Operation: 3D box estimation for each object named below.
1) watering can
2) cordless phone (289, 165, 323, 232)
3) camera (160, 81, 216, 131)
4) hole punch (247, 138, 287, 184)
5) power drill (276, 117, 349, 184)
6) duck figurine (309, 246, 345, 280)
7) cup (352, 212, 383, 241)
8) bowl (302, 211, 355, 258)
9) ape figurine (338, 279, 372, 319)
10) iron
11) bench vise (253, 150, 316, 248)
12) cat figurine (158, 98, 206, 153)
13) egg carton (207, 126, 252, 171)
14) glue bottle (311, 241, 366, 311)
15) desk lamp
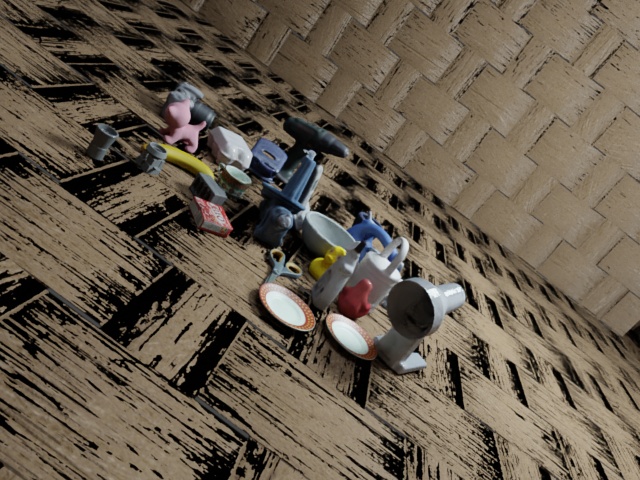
[{"bbox_3d":[0.135,0.070,1.351,0.173,0.194,0.100,24,23,-35],"label":"watering can"},{"bbox_3d":[-0.035,-0.118,1.494,0.094,0.185,0.148,38,19,0],"label":"cordless phone"},{"bbox_3d":[-0.364,-0.374,1.623,0.137,0.100,0.143,32,20,-16],"label":"camera"},{"bbox_3d":[-0.158,-0.235,1.688,0.109,0.091,0.101,34,19,-11],"label":"hole punch"},{"bbox_3d":[-0.046,-0.263,1.772,0.229,0.208,0.076,43,20,15],"label":"power drill"},{"bbox_3d":[0.029,0.053,1.367,0.077,0.086,0.105,44,20,18],"label":"duck figurine"},{"bbox_3d":[0.121,-0.020,1.686,0.091,0.095,0.118,42,19,11],"label":"cup"},{"bbox_3d":[0.013,0.005,1.466,0.168,0.074,0.167,33,19,-13],"label":"bowl"},{"bbox_3d":[0.086,0.127,1.288,0.077,0.092,0.076,45,20,20],"label":"ape figurine"},{"bbox_3d":[0.151,0.045,1.517,0.119,0.141,0.257,16,29,-47],"label":"iron"},{"bbox_3d":[-0.064,-0.096,1.338,0.122,0.219,0.207,23,24,-36],"label":"bench vise"},{"bbox_3d":[-0.348,-0.298,1.451,0.128,0.117,0.067,18,27,-45],"label":"cat figurine"},{"bbox_3d":[-0.251,-0.251,1.590,0.108,0.069,0.150,20,26,-41],"label":"egg carton"},{"bbox_3d":[0.044,0.069,1.223,0.037,0.173,0.078,31,20,-18],"label":"glue bottle"},{"bbox_3d":[0.204,0.173,1.207,0.204,0.213,0.117,9,33,-54],"label":"desk lamp"}]
